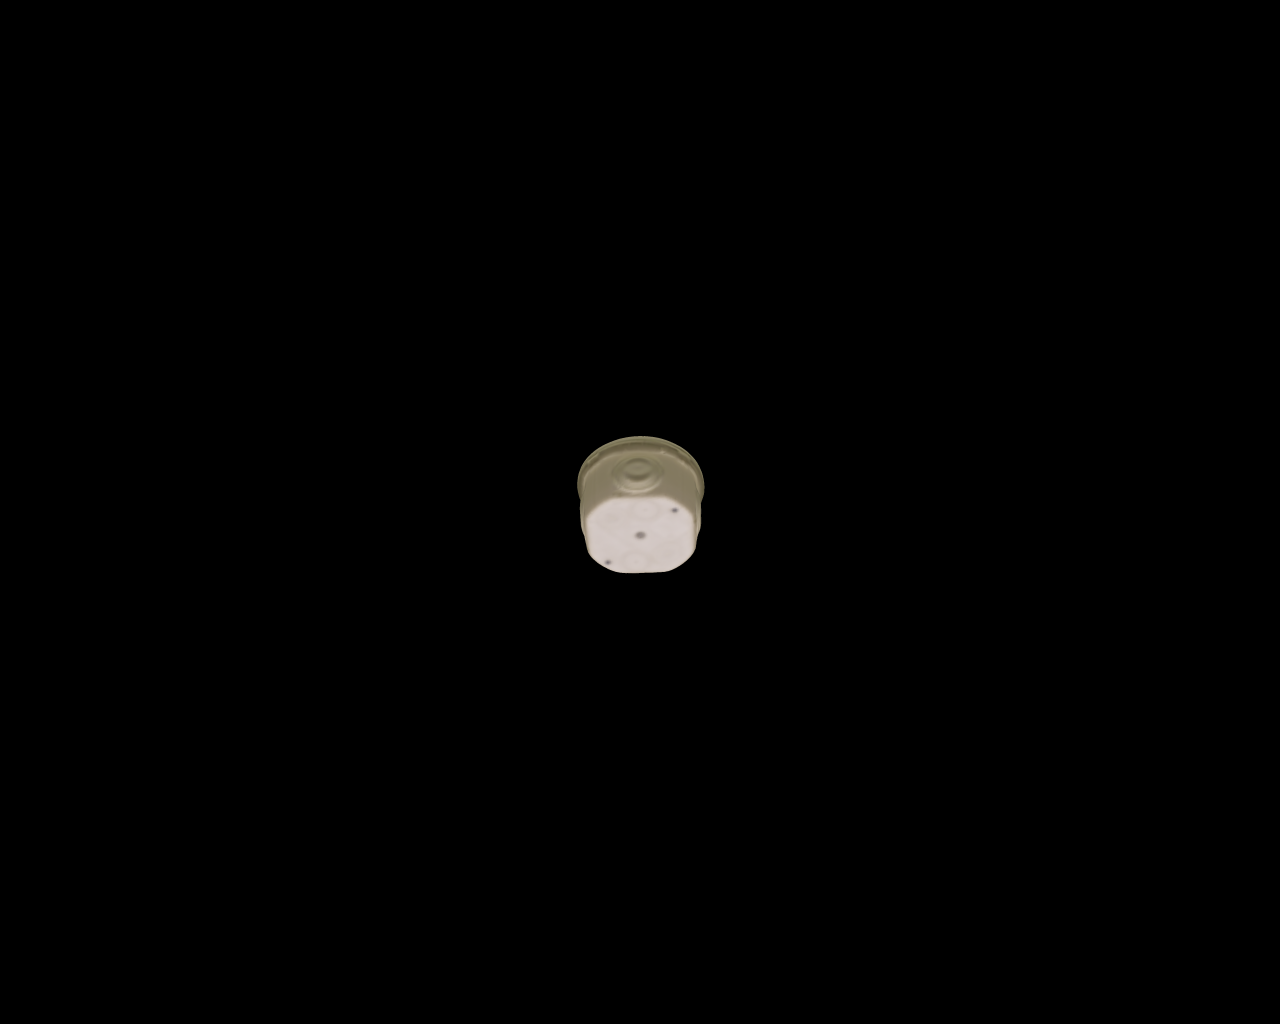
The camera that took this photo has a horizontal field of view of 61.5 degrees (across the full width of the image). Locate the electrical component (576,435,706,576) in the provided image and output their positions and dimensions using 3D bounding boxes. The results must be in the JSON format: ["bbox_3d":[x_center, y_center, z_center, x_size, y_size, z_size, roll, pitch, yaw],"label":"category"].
[{"bbox_3d":[0.001,-0.003,0.650,0.080,0.080,0.051,0,43,0],"label":"electrical component"}]
